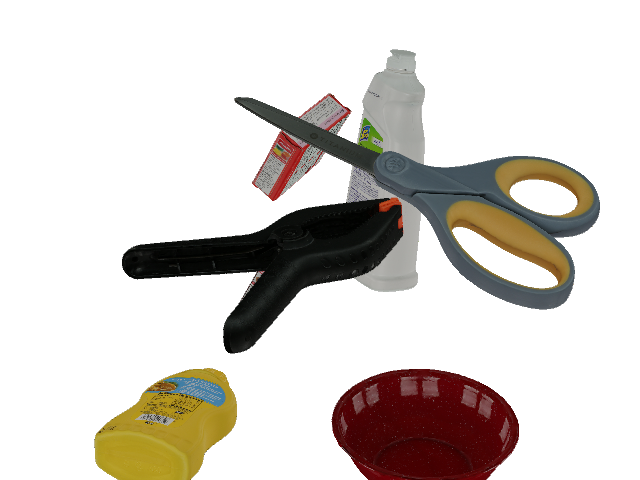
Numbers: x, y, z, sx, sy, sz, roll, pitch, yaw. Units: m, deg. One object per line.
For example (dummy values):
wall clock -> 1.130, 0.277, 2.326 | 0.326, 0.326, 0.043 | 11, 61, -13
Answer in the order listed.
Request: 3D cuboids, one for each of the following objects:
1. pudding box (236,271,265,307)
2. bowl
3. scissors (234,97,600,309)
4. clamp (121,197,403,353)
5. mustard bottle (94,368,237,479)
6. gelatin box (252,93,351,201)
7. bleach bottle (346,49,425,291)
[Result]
pudding box -> -0.054, 0.049, 1.271 | 0.039, 0.090, 0.113 | 32, 28, 4
bowl -> 0.091, 0.179, 0.935 | 0.162, 0.055, 0.162 | -1, 27, 0
scissors -> 0.056, -0.040, 0.547 | 0.096, 0.016, 0.202 | -35, 61, -27
clamp -> -0.031, 0.009, 0.783 | 0.209, 0.036, 0.165 | -24, 32, -35
mustard bottle -> -0.135, 0.171, 1.040 | 0.096, 0.058, 0.191 | 6, 18, 16
gelatin box -> -0.018, -0.087, 0.980 | 0.089, 0.030, 0.073 | -45, -8, -44
bleach bottle -> 0.076, -0.078, 1.157 | 0.068, 0.251, 0.103 | -5, 23, -30
